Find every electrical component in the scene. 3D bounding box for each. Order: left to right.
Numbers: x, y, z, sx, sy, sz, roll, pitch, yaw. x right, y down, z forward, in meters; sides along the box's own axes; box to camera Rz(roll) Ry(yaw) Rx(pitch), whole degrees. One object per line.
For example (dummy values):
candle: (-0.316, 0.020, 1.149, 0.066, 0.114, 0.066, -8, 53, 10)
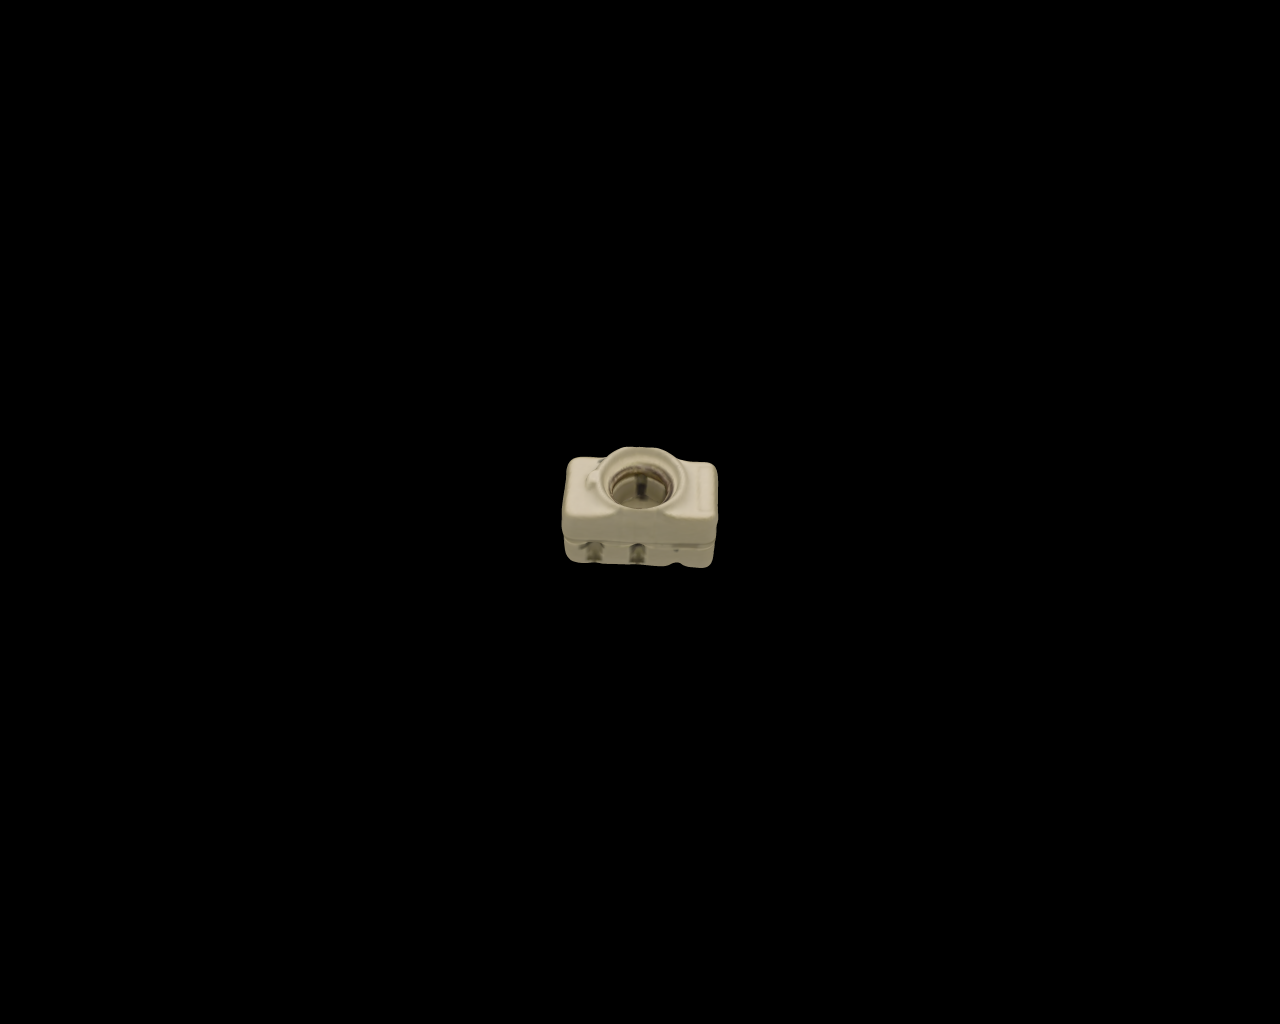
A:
electrical component: (0.001, -0.003, 0.650, 0.089, 0.050, 0.055, 2, -40, 2)
